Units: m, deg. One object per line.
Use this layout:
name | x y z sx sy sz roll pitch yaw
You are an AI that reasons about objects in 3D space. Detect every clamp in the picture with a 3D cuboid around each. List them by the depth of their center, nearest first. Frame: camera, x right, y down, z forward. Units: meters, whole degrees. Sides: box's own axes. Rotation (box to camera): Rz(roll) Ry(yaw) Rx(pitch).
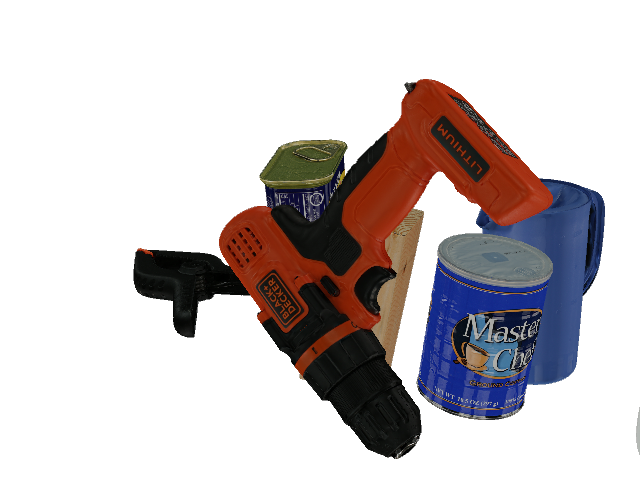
clamp | -0.124 0.043 1.030 0.210 0.036 0.164 13 21 41

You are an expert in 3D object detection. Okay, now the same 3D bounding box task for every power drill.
power drill | 0.045 0.012 0.642 0.188 0.184 0.057 -44 -18 17

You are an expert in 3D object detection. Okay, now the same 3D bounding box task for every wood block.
wood block | 0.046 0.062 1.208 0.090 0.206 0.090 17 24 14

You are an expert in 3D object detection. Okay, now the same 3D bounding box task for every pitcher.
pitcher | 0.276 0.049 1.332 0.149 0.243 0.145 2 22 15

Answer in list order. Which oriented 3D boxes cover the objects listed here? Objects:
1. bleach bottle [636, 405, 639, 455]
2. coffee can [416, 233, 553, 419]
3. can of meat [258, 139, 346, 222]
bleach bottle | 0.283 0.077 0.718 0.103 0.068 0.250 12 23 23
coffee can | 0.148 0.077 0.975 0.103 0.140 0.103 6 23 -3
can of meat | -0.009 -0.025 0.850 0.057 0.084 0.102 -1 23 11
